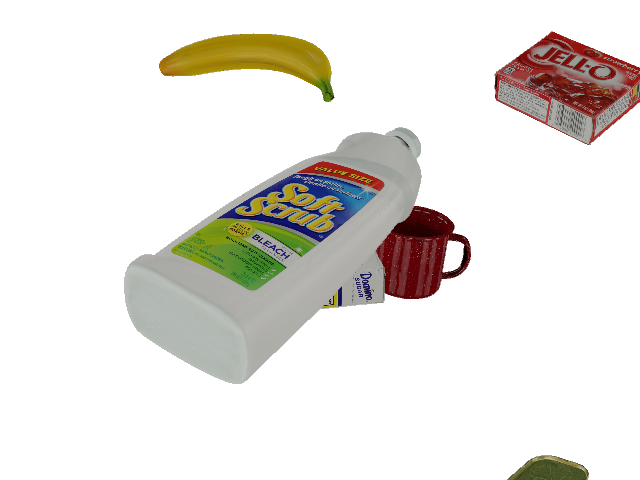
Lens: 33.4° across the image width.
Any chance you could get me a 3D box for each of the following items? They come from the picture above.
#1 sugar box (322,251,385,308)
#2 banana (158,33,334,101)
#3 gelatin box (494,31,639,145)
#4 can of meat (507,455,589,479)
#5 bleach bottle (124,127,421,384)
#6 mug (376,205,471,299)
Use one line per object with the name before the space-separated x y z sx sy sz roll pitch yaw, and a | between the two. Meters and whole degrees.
sugar box | -0.036 0.027 0.989 0.176 0.048 0.093 -8 30 -9
banana | -0.069 -0.187 1.102 0.198 0.037 0.069 10 44 20
gelatin box | 0.187 -0.117 0.802 0.089 0.030 0.073 33 55 32
can of meat | 0.189 0.249 0.920 0.058 0.084 0.101 11 26 41
bleach bottle | -0.013 -0.011 0.730 0.103 0.068 0.250 26 46 23
mug | 0.114 0.015 1.223 0.117 0.081 0.093 4 25 -3
